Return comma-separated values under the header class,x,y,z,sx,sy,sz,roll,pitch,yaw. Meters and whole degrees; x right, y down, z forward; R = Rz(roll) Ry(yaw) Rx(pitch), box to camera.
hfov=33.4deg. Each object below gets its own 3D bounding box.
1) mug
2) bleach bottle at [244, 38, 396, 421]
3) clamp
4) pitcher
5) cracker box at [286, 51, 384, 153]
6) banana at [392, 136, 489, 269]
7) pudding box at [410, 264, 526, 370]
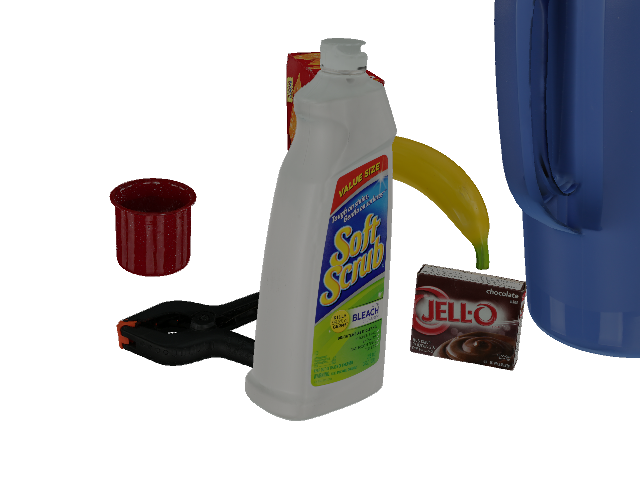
class,x,y,z,sx,sy,sz,roll,pitch,yaw
mug,-0.190,-0.018,1.179,0.093,0.081,0.117,-14,32,-31
bleach bottle,0.003,-0.009,0.727,0.102,0.251,0.068,-13,24,-39
clamp,-0.103,0.080,1.013,0.171,0.039,0.120,5,28,2
pitcher,0.157,-0.062,0.558,0.149,0.243,0.145,-3,23,2
cracker box,0.012,-0.107,1.144,0.072,0.164,0.214,-4,18,-9
banana,0.080,-0.052,0.927,0.037,0.070,0.198,4,27,-47
pudding box,0.153,0.079,1.111,0.113,0.090,0.039,8,21,14
